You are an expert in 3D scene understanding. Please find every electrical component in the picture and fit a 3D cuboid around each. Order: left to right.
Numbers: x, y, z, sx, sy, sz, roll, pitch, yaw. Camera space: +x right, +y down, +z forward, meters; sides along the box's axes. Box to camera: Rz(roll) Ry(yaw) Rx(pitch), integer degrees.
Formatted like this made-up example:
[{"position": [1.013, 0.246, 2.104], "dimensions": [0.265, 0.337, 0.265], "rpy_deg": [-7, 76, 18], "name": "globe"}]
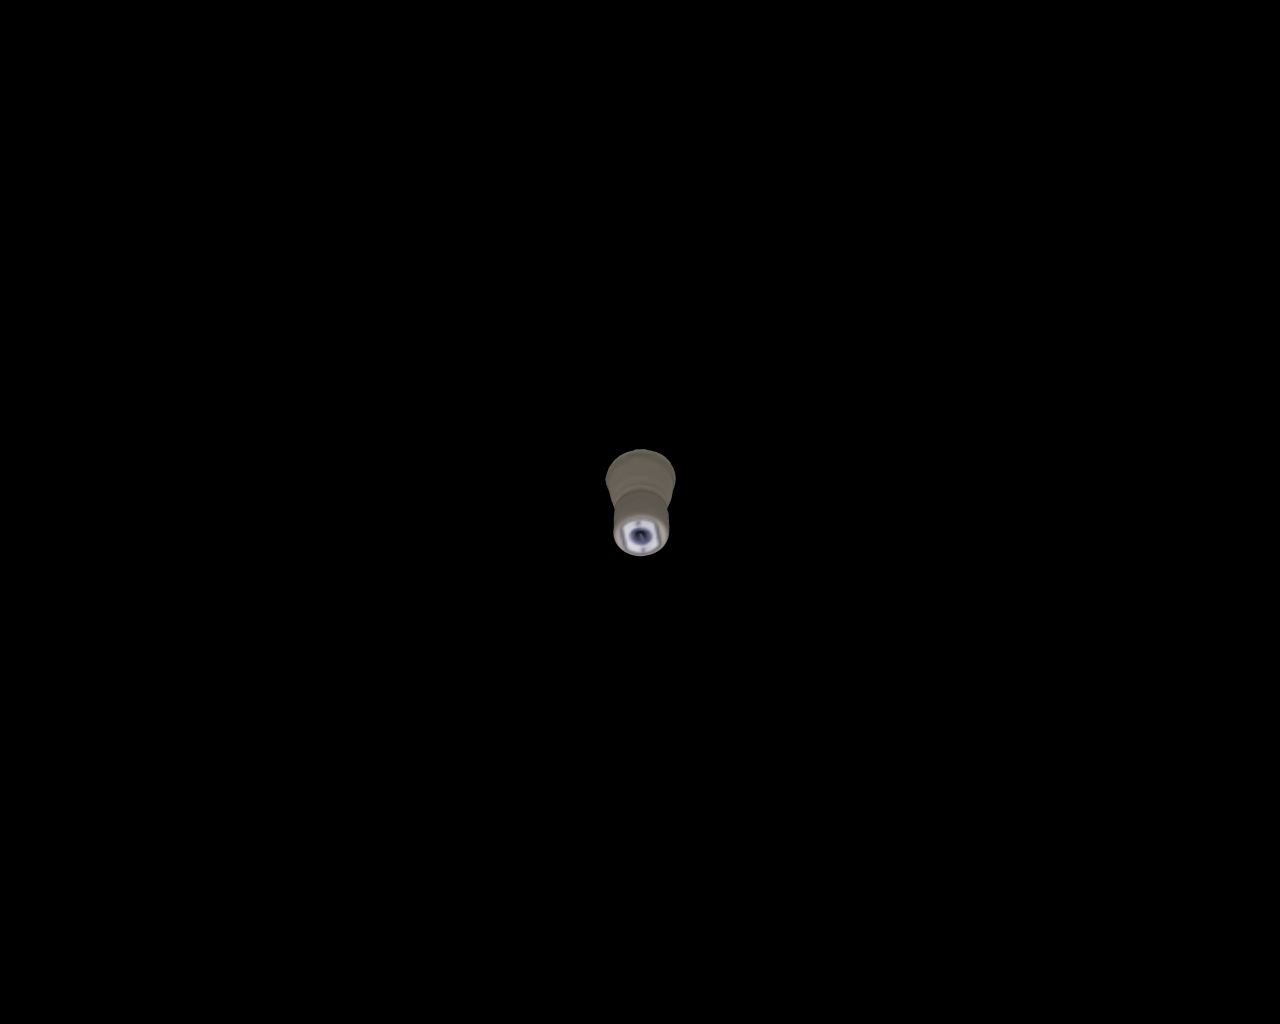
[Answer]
[{"position": [0.001, -0.003, 0.650], "dimensions": [0.044, 0.044, 0.065], "rpy_deg": [0, 36, 0], "name": "electrical component"}]
